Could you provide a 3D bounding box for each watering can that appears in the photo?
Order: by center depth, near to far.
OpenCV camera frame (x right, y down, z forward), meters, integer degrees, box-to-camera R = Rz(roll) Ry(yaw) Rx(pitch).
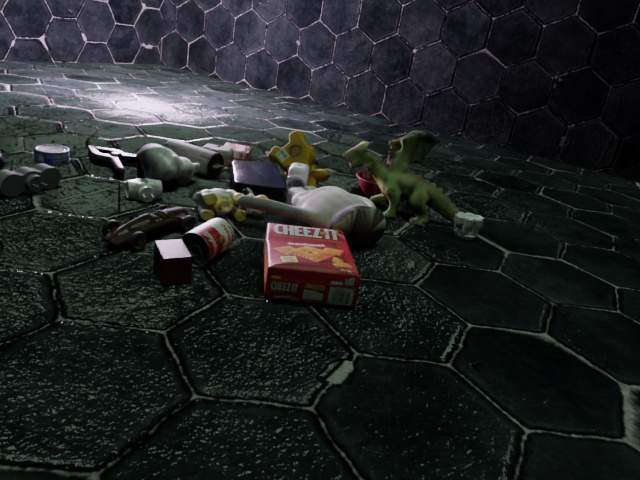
[{"bbox_3d":[0.004,-0.060,1.183,0.349,0.102,0.227,-6,28,-35],"label":"watering can"}]

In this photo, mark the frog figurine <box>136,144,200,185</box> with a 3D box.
[{"bbox_3d":[-0.387,-0.196,1.334,0.160,0.121,0.137,-17,13,-29],"label":"frog figurine"}]

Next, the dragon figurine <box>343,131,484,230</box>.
[{"bbox_3d":[0.261,-0.175,1.407,0.410,0.240,0.124,11,16,7],"label":"dragon figurine"}]
